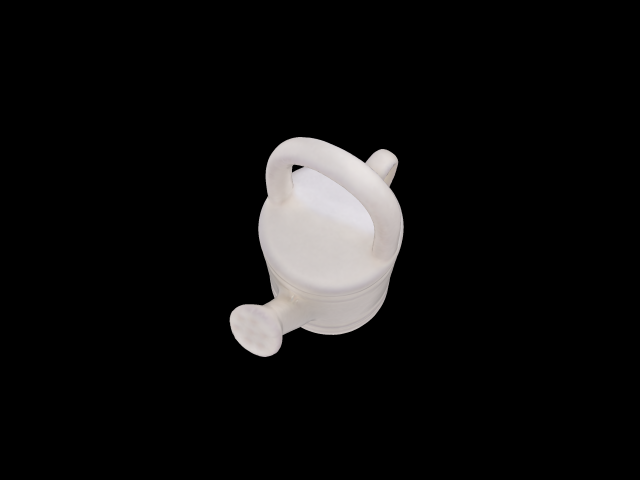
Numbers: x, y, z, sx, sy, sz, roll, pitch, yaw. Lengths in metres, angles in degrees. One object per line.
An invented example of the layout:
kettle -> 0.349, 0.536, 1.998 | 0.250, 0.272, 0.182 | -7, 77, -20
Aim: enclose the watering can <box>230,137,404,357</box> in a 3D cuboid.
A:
watering can -> 0.006, 0.002, 0.400 | 0.101, 0.194, 0.173 | 10, 67, 5
